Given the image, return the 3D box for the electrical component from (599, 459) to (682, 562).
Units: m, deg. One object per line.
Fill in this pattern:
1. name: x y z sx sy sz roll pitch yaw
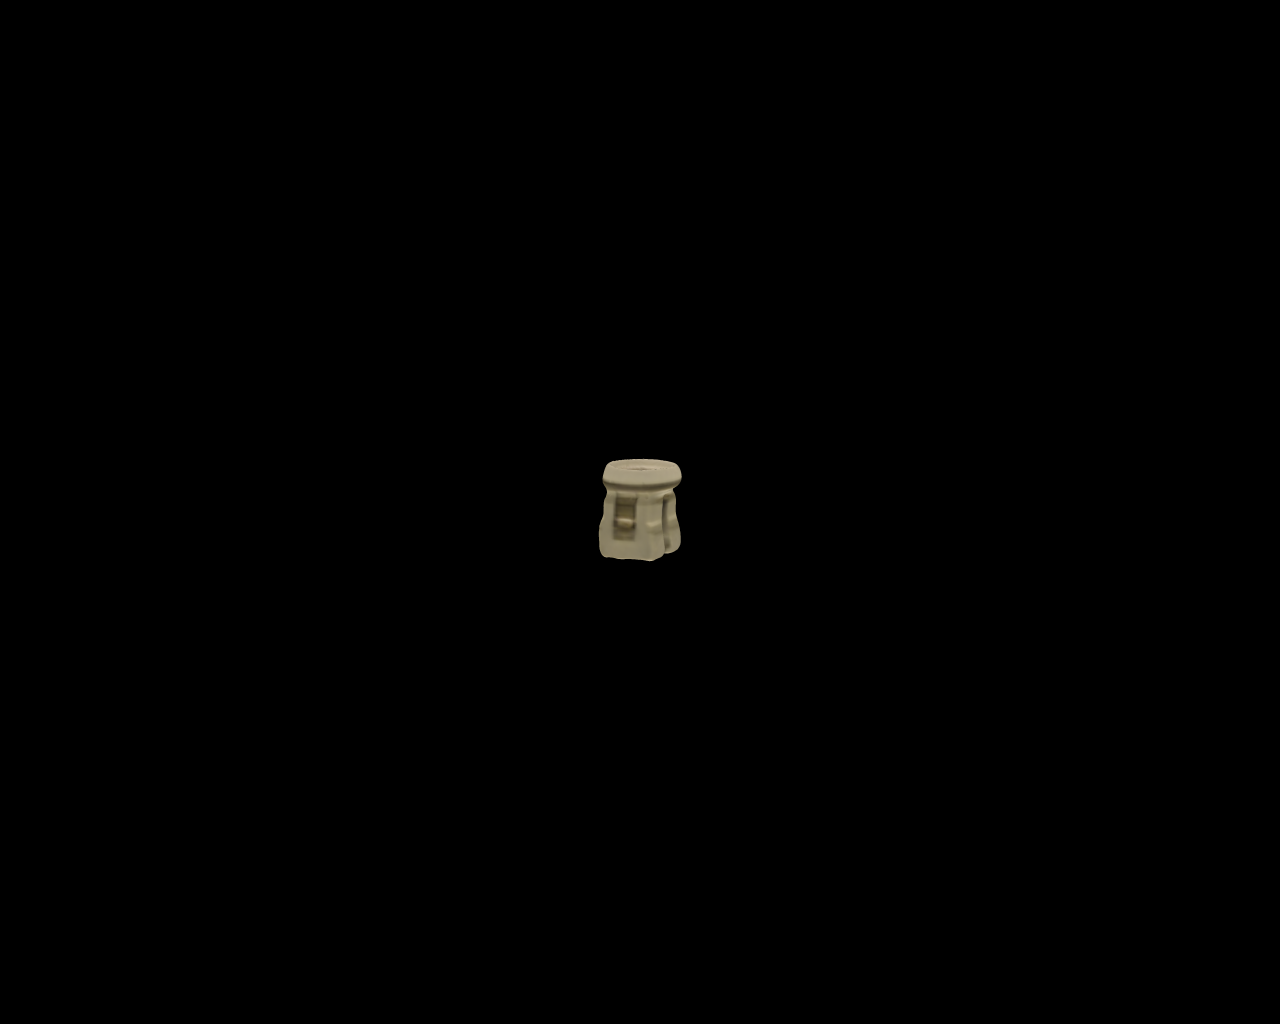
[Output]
1. electrical component: 0.001 -0.003 0.650 0.048 0.055 0.066 4 10 23
